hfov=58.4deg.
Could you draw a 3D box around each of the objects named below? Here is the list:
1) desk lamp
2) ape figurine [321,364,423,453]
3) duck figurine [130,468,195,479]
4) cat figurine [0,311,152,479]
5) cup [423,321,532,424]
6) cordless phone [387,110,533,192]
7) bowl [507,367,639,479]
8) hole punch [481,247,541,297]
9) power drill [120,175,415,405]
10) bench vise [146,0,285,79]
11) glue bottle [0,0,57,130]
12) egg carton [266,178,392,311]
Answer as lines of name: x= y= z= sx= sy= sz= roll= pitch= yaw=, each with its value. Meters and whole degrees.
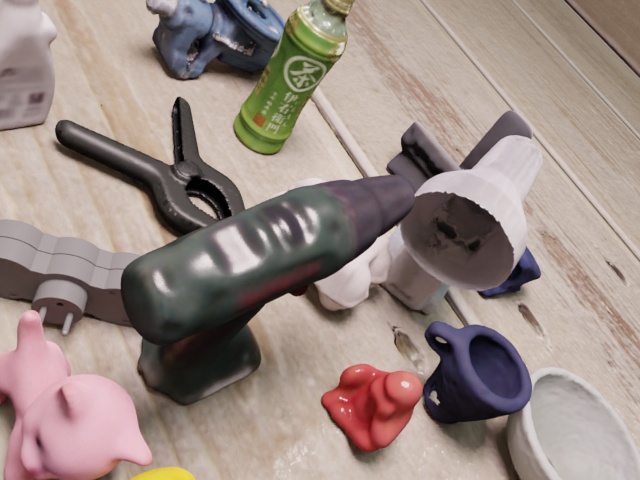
desk lamp: x=0.148 y=-0.014 z=0.630 sx=0.118 sy=0.213 sz=0.204 roll=42 pitch=40 yaw=2
ape figurine: x=0.056 y=0.144 z=0.512 sx=0.076 sy=0.092 sz=0.077 roll=19 pitch=44 yaw=-22
duck figurine: x=-0.108 y=0.184 z=0.357 sx=0.077 sy=0.086 sz=0.105 roll=40 pitch=40 yaw=0
cat figurine: x=-0.163 y=0.104 z=0.363 sx=0.067 sy=0.117 sz=0.127 roll=-17 pitch=65 yaw=-45
cup: x=0.137 y=0.138 z=0.576 sx=0.118 sy=0.094 sz=0.092 roll=37 pitch=40 yaw=-3
cordless phone: x=0.195 y=-0.128 z=0.790 sx=0.094 sy=0.184 sz=0.147 roll=-24 pitch=70 yaw=-47
bowl: x=0.254 y=0.225 z=0.602 sx=0.168 sy=0.074 sz=0.167 roll=21 pitch=44 yaw=-21
hole punch: x=0.252 y=0.010 z=0.781 sx=0.101 sy=0.091 sz=0.108 roll=-4 pitch=57 yaw=-39
power drill: x=-0.050 y=0.037 z=0.439 sx=0.230 sy=0.208 sz=0.075 roll=-20 pitch=67 yaw=-45
bench vise: x=-0.093 y=-0.291 z=0.693 sx=0.121 sy=0.219 sz=0.208 roll=45 pitch=41 yaw=6
glue bottle: x=-0.261 y=-0.168 z=0.491 sx=0.078 sy=0.173 sz=0.037 roll=-22 pitch=68 yaw=-46
egg carton: x=0.006 y=0.002 z=0.619 sx=0.150 sy=0.069 sz=0.107 roll=46 pitch=41 yaw=8
